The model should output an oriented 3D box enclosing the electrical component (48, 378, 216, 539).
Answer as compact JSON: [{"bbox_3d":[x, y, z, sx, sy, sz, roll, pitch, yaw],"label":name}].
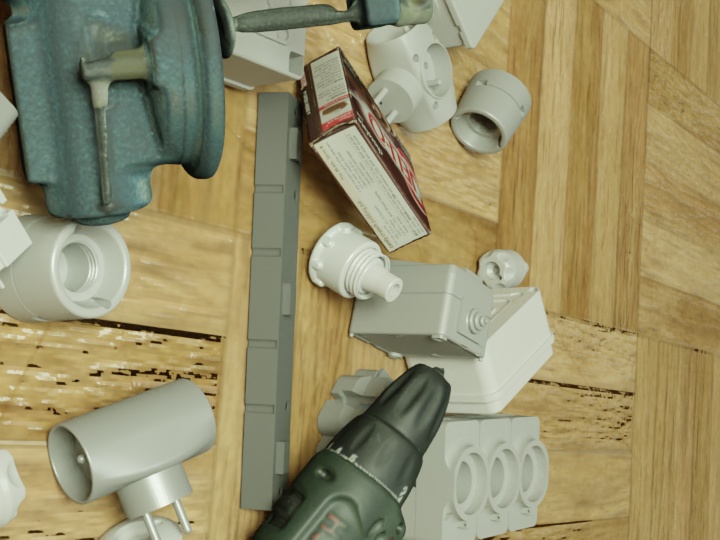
[{"bbox_3d":[-0.112,0.105,0.566,0.077,0.043,0.079,-18,83,-42],"label":"electrical component"}]

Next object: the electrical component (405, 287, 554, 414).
[{"bbox_3d":[0.095,0.062,0.843,0.113,0.078,0.057,-36,115,-48],"label":"electrical component"}]

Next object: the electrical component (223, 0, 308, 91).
[{"bbox_3d":[-0.082,-0.170,0.622,0.109,0.056,0.108,10,81,-53],"label":"electrical component"}]

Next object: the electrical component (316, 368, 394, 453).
[{"bbox_3d":[0.013,0.106,0.747,0.058,0.057,0.078,58,46,-35],"label":"electrical component"}]

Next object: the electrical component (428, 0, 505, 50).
[{"bbox_3d":[0.068,-0.229,0.835,0.099,0.048,0.099,-59,133,-36],"label":"electrical component"}]

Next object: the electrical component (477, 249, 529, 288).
[{"bbox_3d":[0.127,-0.001,0.926,0.061,0.035,0.035,-4,93,-56],"label":"electrical component"}]

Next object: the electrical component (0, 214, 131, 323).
[{"bbox_3d":[-0.149,-0.001,0.536,0.055,0.047,0.055,1,88,-54],"label":"electrical component"}]

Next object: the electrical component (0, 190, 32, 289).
[{"bbox_3d":[-0.188,-0.013,0.486,0.055,0.048,0.066,-58,134,-47],"label":"electrical component"}]

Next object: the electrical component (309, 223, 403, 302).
[{"bbox_3d":[0.000,0.000,0.722,0.048,0.062,0.048,-36,142,-34],"label":"electrical component"}]

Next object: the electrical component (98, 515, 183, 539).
[{"bbox_3d":[-0.116,0.168,0.583,0.048,0.048,0.062,-34,123,-49],"label":"electrical component"}]

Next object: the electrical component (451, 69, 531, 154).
[{"bbox_3d":[0.106,-0.129,0.883,0.047,0.055,0.055,-58,133,-31],"label":"electrical component"}]

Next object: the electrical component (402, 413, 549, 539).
[{"bbox_3d":[0.086,0.160,0.843,0.150,0.062,0.089,8,83,-54],"label":"electrical component"}]

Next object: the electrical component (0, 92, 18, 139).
[{"bbox_3d":[-0.192,-0.063,0.441,0.050,0.089,0.055,54,49,-39],"label":"electrical component"}]

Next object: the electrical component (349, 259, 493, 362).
[{"bbox_3d":[0.050,0.027,0.767,0.062,0.096,0.061,31,65,-49],"label":"electrical component"}]

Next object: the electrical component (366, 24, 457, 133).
[{"bbox_3d":[0.031,-0.134,0.787,0.079,0.044,0.077,-55,131,-38],"label":"electrical component"}]

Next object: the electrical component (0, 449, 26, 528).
[{"bbox_3d":[-0.187,0.105,0.485,0.062,0.043,0.043,-24,109,-50],"label":"electrical component"}]
